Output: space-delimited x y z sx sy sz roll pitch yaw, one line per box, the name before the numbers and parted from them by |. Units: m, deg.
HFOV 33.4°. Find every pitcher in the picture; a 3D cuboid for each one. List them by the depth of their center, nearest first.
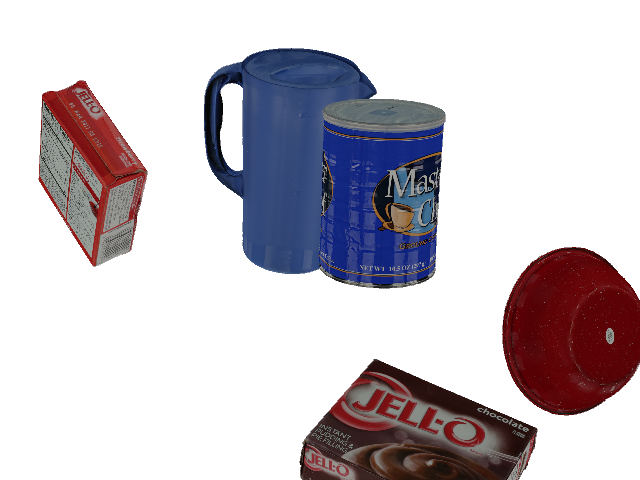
pitcher | -0.040 -0.090 1.216 0.144 0.243 0.149 -20 37 -40

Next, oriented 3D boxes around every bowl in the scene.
bowl | 0.251 0.087 0.999 0.161 0.162 0.055 0 0 -27

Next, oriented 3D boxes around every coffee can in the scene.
coffee can | 0.051 -0.042 0.912 0.103 0.140 0.103 1 19 -1

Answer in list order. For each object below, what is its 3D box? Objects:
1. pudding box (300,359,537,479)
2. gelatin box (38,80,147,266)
pudding box | 0.058 0.125 0.625 0.114 0.039 0.089 23 37 21
gelatin box | -0.137 -0.039 0.634 0.030 0.073 0.089 -25 -22 -30
